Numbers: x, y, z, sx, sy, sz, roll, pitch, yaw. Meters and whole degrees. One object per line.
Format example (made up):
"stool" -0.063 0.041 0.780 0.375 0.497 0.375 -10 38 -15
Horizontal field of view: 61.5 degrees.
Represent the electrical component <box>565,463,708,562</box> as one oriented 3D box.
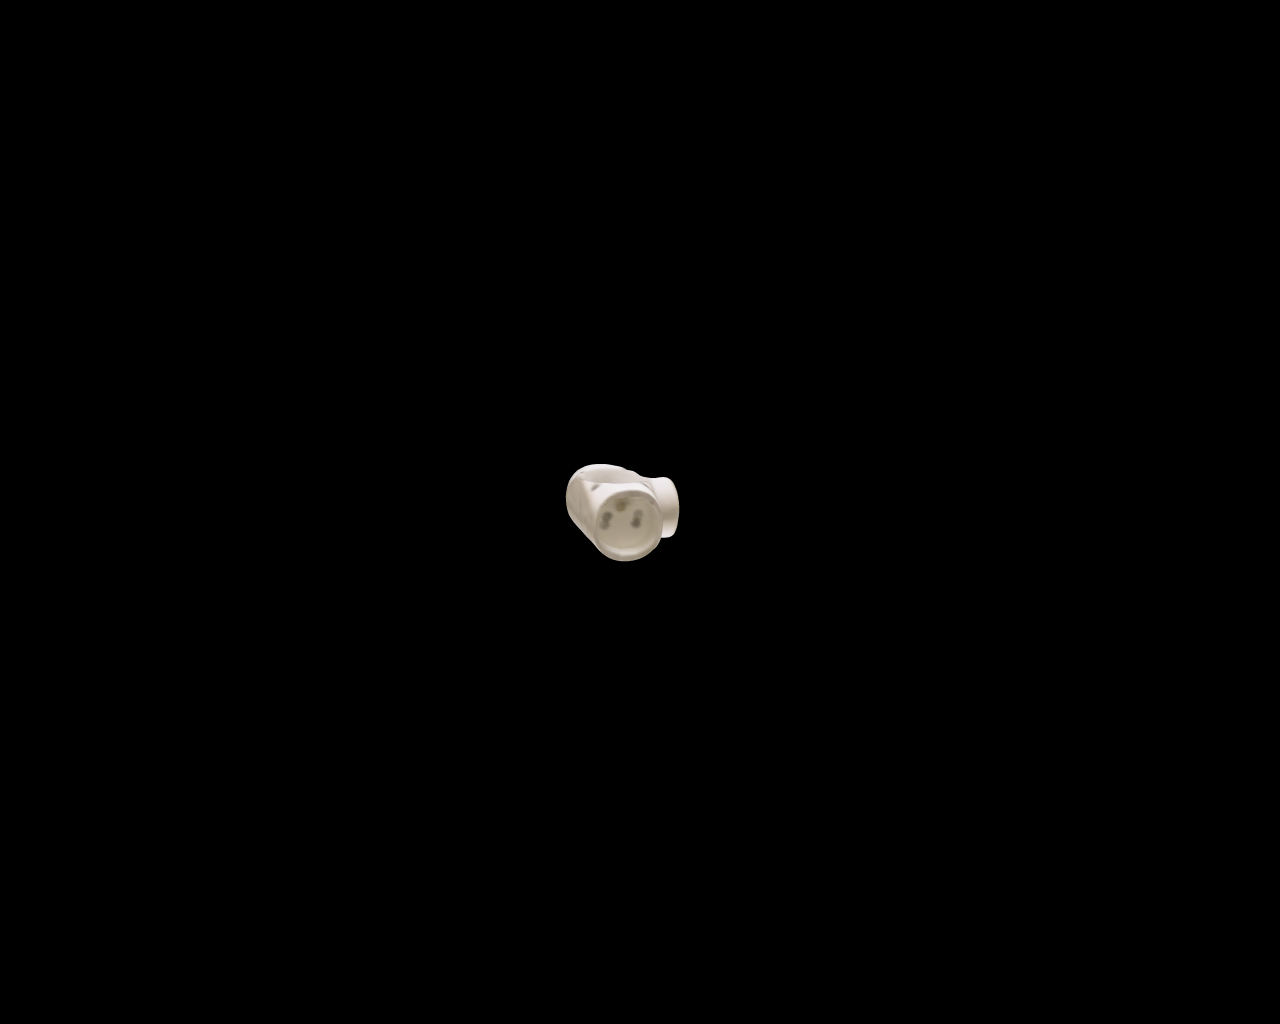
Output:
"electrical component" 0.001 -0.003 0.650 0.079 0.044 0.077 -4 15 -15
